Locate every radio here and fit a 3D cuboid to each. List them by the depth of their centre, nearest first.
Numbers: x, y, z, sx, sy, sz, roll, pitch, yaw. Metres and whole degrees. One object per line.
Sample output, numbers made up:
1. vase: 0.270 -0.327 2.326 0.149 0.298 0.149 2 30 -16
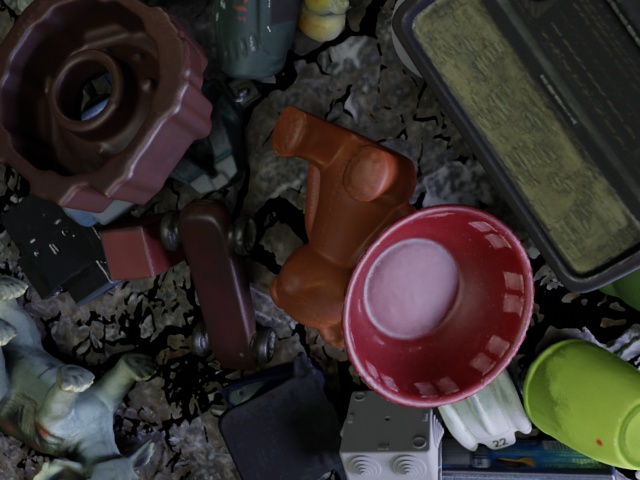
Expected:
1. radio: 0.164 -0.095 0.348 0.131 0.073 0.229 -37 83 37

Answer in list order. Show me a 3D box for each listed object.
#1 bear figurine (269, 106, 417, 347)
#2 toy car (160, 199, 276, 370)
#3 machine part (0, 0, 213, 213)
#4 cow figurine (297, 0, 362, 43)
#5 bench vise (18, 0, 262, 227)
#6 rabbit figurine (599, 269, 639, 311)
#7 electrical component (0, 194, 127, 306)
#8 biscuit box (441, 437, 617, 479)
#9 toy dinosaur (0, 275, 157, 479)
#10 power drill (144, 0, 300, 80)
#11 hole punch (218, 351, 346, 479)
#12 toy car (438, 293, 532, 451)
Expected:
1. bear figurine: 0.002 -0.001 0.480 0.120 0.132 0.195 37 106 29
2. toy car: -0.096 0.050 0.542 0.089 0.053 0.201 0 122 14
3. machine part: -0.170 -0.109 0.412 0.180 0.056 0.179 -2 82 14
4. cow figurine: 0.021 -0.241 0.429 0.068 0.098 0.167 25 114 4
5. bench vise: -0.181 -0.133 0.500 0.224 0.129 0.240 -31 98 17
6. rabbit figurine: 0.268 -0.037 0.406 0.159 0.121 0.170 5 121 35
7. electrical component: -0.270 0.000 0.586 0.115 0.058 0.134 -33 93 21
8. biscuit box: 0.174 0.234 0.522 0.203 0.059 0.062 -5 101 16
9. toy dinosaur: -0.334 0.175 0.619 0.405 0.131 0.192 32 108 12
10. power drill: -0.094 -0.252 0.417 0.208 0.086 0.231 17 126 25
11. hole punch: -0.040 0.193 0.566 0.116 0.092 0.142 -22 95 -11
12. toy car: 0.128 0.110 0.506 0.073 0.056 0.201 -27 95 19
